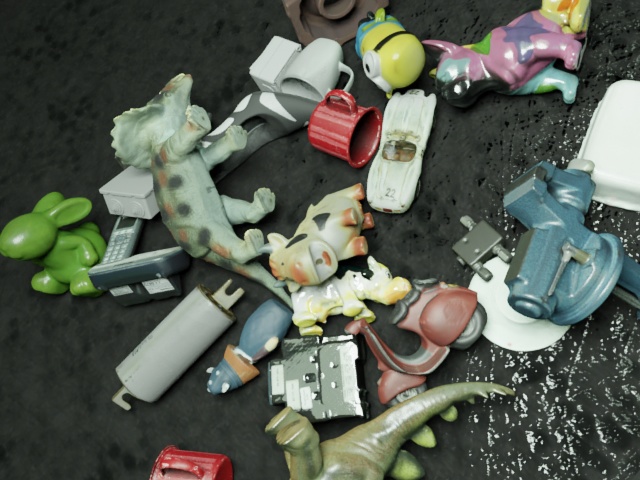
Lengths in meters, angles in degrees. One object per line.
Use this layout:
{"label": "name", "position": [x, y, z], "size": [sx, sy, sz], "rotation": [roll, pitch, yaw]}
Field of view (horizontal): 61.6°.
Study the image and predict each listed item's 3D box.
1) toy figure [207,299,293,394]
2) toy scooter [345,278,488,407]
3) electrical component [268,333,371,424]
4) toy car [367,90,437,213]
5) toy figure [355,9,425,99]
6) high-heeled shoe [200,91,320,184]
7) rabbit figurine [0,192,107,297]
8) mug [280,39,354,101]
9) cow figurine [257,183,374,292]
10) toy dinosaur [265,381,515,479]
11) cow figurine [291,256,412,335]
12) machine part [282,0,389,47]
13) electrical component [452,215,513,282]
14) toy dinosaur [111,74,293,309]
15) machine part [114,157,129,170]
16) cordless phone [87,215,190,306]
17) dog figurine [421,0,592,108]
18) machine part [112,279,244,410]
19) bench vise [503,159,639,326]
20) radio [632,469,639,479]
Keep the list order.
{"label": "toy figure", "position": [-0.098, 0.155, 0.754], "size": [0.058, 0.064, 0.154], "rotation": [38, 89, -13]}
{"label": "toy scooter", "position": [0.112, 0.115, 0.675], "size": [0.135, 0.075, 0.184], "rotation": [38, 89, -3]}
{"label": "electrical component", "position": [-0.004, 0.184, 0.714], "size": [0.134, 0.058, 0.115], "rotation": [-8, 67, 15]}
{"label": "toy car", "position": [0.121, -0.135, 0.792], "size": [0.074, 0.056, 0.201], "rotation": [10, 74, 21]}
{"label": "toy figure", "position": [0.102, -0.292, 0.814], "size": [0.089, 0.082, 0.180], "rotation": [-42, 31, 28]}
{"label": "high-heeled shoe", "position": [-0.110, -0.150, 0.860], "size": [0.249, 0.086, 0.145], "rotation": [-2, 73, 22]}
{"label": "rabbit figurine", "position": [-0.413, 0.004, 0.845], "size": [0.121, 0.170, 0.159], "rotation": [12, 75, 20]}
{"label": "mug", "position": [0.004, -0.271, 0.867], "size": [0.110, 0.080, 0.107], "rotation": [16, 69, 26]}
{"label": "cow figurine", "position": [-0.001, -0.002, 0.722], "size": [0.127, 0.195, 0.085], "rotation": [-16, 111, 20]}
{"label": "toy dinosaur", "position": [0.010, 0.288, 0.618], "size": [0.471, 0.105, 0.198], "rotation": [-42, 96, 1]}
{"label": "cow figurine", "position": [0.040, 0.066, 0.741], "size": [0.167, 0.068, 0.098], "rotation": [-17, 56, 9]}
{"label": "machine part", "position": [0.023, -0.389, 0.856], "size": [0.179, 0.179, 0.056], "rotation": [-24, 64, 8]}
{"label": "electrical component", "position": [0.212, 0.009, 0.724], "size": [0.063, 0.021, 0.094], "rotation": [-41, 53, 5]}
{"label": "toy dinosaur", "position": [-0.181, -0.060, 0.797], "size": [0.192, 0.131, 0.404], "rotation": [-18, 92, 33]}
{"label": "machine part", "position": [-0.289, -0.153, 0.939], "size": [0.139, 0.039, 0.084], "rotation": [-4, 78, 14]}
{"label": "cordless phone", "position": [-0.276, 0.003, 0.862], "size": [0.147, 0.088, 0.184], "rotation": [-12, 49, 13]}
{"label": "dog figurine", "position": [0.263, -0.276, 0.774], "size": [0.219, 0.108, 0.191], "rotation": [10, 75, 23]}
{"label": "machine part", "position": [-0.208, 0.149, 0.779], "size": [0.243, 0.079, 0.079], "rotation": [-45, 64, -2]}
{"label": "bench vise", "position": [0.322, 0.021, 0.636], "size": [0.240, 0.129, 0.224], "rotation": [31, 55, -3]}
{"label": "radio", "position": [0.447, 0.223, 0.549], "size": [0.229, 0.073, 0.131], "rotation": [-47, 64, -3]}
